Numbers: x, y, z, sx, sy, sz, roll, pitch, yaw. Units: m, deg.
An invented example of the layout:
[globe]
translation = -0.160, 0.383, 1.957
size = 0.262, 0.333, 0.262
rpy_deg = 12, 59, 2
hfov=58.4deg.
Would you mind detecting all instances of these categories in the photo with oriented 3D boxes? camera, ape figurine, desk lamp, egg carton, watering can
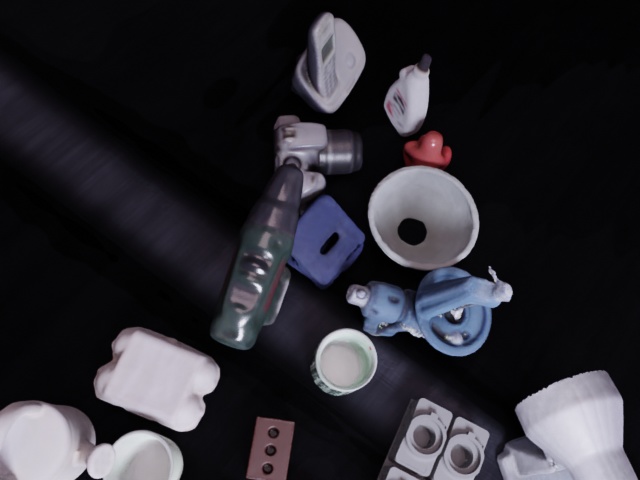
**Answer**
[camera]
translation = -0.002, -0.124, 0.875
size = 0.137, 0.101, 0.143
rpy_deg = -3, 71, -7
[ape figurine]
translation = 0.171, -0.139, 0.905
size = 0.078, 0.092, 0.076
rpy_deg = 26, 70, 3
[desk lamp]
translation = 0.311, 0.276, 0.710
size = 0.118, 0.213, 0.203
rpy_deg = -12, 72, -10
[egg carton]
translation = -0.214, 0.182, 0.759
size = 0.150, 0.069, 0.107
rpy_deg = 21, 70, 1
[watering can]
translation = -0.327, 0.236, 0.661
size = 0.173, 0.194, 0.101
rpy_deg = -9, 72, -9

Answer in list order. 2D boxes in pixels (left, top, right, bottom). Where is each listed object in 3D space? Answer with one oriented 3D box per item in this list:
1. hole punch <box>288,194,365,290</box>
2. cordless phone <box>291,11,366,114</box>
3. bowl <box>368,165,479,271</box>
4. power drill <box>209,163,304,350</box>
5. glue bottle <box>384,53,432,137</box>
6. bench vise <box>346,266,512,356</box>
[hole punch]
translation = 0.008, 0.003, 0.836
size = 0.101, 0.091, 0.109
rpy_deg = 38, 71, 7
[cordless phone]
translation = 0.020, -0.302, 0.895
size = 0.094, 0.185, 0.148
rpy_deg = 27, 70, 4
[bowl]
translation = 0.150, -0.024, 0.871
size = 0.167, 0.074, 0.167
rpy_deg = 2, 70, -6
[power drill]
translation = -0.078, 0.036, 0.752
size = 0.075, 0.208, 0.230
rpy_deg = 18, 70, 0
[glue bottle]
translation = 0.143, -0.234, 0.891
size = 0.037, 0.173, 0.078
rpy_deg = -27, 75, -14
[bench vise]
translation = 0.146, 0.094, 0.752
size = 0.207, 0.219, 0.121
rpy_deg = -7, 71, -9
